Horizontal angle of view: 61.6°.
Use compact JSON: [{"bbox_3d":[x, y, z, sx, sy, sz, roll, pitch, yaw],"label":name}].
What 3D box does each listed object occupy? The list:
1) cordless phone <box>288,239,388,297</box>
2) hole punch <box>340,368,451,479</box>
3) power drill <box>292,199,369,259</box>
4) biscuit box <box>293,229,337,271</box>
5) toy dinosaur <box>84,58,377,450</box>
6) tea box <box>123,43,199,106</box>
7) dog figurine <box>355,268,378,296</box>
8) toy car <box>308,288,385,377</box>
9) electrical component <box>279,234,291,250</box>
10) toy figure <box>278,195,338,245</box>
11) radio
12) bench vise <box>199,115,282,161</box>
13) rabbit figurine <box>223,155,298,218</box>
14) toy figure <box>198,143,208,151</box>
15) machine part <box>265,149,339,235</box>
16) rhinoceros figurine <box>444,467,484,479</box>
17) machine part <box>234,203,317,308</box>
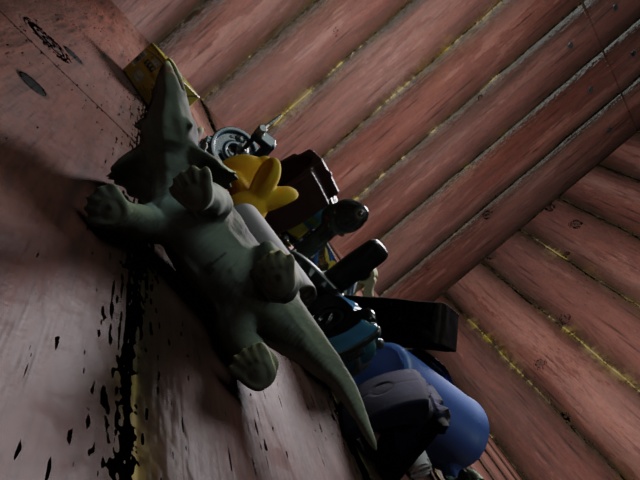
[{"bbox_3d":[0.010,0.044,0.855,0.146,0.184,0.089,48,8,-30],"label":"cordless phone"},{"bbox_3d":[0.088,0.213,0.669,0.092,0.116,0.142,41,4,-2],"label":"hole punch"},{"bbox_3d":[-0.002,-0.003,1.047,0.086,0.207,0.232,42,2,-8],"label":"power drill"},{"bbox_3d":[0.009,0.065,1.267,0.063,0.059,0.202,37,-16,42],"label":"biscuit box"},{"bbox_3d":[-0.088,0.022,0.534,0.404,0.131,0.192,55,4,-1],"label":"toy dinosaur"},{"bbox_3d":[-0.357,-0.350,1.203,0.170,0.098,0.068,53,5,28],"label":"tea box"},{"bbox_3d":[0.093,0.100,1.450,0.121,0.172,0.190,60,11,1],"label":"dog figurine"},{"bbox_3d":[0.021,0.143,0.756,0.162,0.109,0.102,32,-37,62],"label":"toy car"},{"bbox_3d":[-0.060,0.037,1.178,0.102,0.045,0.078,50,5,3],"label":"electrical component"},{"bbox_3d":[-0.041,-0.050,1.247,0.082,0.180,0.089,50,24,-36],"label":"toy figure"},{"bbox_3d":[0.116,0.144,0.936,0.131,0.230,0.073,37,57,-60],"label":"radio"},{"bbox_3d":[-0.161,-0.184,1.227,0.223,0.129,0.240,41,-34,-13],"label":"bench vise"},{"bbox_3d":[-0.120,-0.066,0.907,0.173,0.162,0.121,-92,157,-56],"label":"rabbit figurine"},{"bbox_3d":[-0.205,-0.130,1.020,0.154,0.064,0.058,46,21,-48],"label":"toy figure"},{"bbox_3d":[-0.073,-0.094,1.103,0.087,0.201,0.201,59,-1,-23],"label":"machine part"},{"bbox_3d":[0.214,0.383,0.759,0.112,0.073,0.190,39,2,21],"label":"rhinoceros figurine"},{"bbox_3d":[-0.080,0.029,0.755,0.243,0.079,0.079,51,4,30],"label":"machine part"}]
